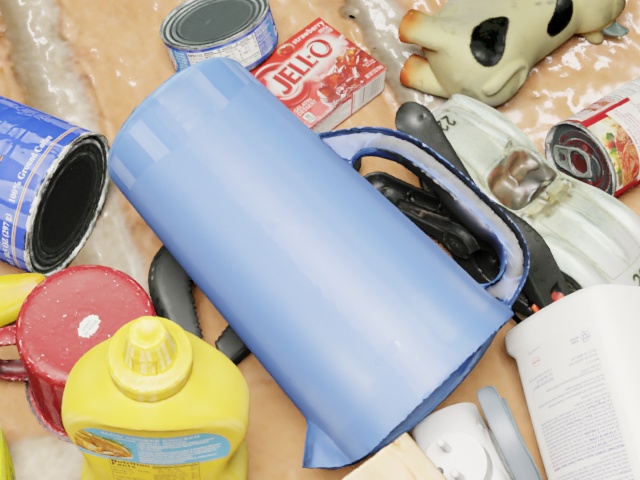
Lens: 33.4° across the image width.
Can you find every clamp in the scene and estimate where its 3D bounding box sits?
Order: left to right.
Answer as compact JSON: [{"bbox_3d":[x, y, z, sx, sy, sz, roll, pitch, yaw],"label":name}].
[{"bbox_3d":[-0.071,-0.002,0.719,0.164,0.036,0.210,17,60,-1],"label":"clamp"},{"bbox_3d":[0.098,-0.015,0.698,0.171,0.120,0.039,38,71,15],"label":"clamp"}]

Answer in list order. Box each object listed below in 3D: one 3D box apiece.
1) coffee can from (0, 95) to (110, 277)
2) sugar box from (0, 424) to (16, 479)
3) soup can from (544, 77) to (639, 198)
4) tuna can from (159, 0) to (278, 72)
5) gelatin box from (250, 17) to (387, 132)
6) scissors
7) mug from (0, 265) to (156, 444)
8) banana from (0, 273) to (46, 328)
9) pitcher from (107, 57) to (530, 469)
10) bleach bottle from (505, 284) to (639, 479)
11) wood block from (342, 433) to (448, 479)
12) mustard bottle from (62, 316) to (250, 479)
[{"bbox_3d":[-0.224,-0.047,0.701,0.140,0.103,0.102,22,58,10],"label":"coffee can"},{"bbox_3d":[-0.256,0.162,0.580,0.176,0.048,0.093,-15,30,-10],"label":"sugar box"},{"bbox_3d":[0.223,-0.075,0.771,0.102,0.068,0.068,-29,63,-21],"label":"soup can"},{"bbox_3d":[-0.075,-0.155,0.805,0.086,0.034,0.086,-11,40,9],"label":"tuna can"},{"bbox_3d":[-0.006,-0.120,0.807,0.073,0.030,0.089,40,63,21],"label":"gelatin box"},{"bbox_3d":[0.127,0.159,0.573,0.016,0.096,0.202,-27,44,6],"label":"scissors"},{"bbox_3d":[-0.150,0.067,0.646,0.117,0.081,0.093,2,59,-4],"label":"mug"},{"bbox_3d":[-0.264,0.060,0.653,0.197,0.070,0.037,-18,96,-20],"label":"banana"},{"bbox_3d":[-0.004,0.001,0.640,0.243,0.145,0.149,47,38,10],"label":"pitcher"},{"bbox_3d":[0.176,0.157,0.610,0.068,0.103,0.251,6,63,-26],"label":"bleach bottle"},{"bbox_3d":[0.075,0.218,0.557,0.090,0.091,0.206,-32,64,-22],"label":"wood block"},{"bbox_3d":[-0.085,0.095,0.565,0.096,0.192,0.058,4,57,-2],"label":"mustard bottle"}]
